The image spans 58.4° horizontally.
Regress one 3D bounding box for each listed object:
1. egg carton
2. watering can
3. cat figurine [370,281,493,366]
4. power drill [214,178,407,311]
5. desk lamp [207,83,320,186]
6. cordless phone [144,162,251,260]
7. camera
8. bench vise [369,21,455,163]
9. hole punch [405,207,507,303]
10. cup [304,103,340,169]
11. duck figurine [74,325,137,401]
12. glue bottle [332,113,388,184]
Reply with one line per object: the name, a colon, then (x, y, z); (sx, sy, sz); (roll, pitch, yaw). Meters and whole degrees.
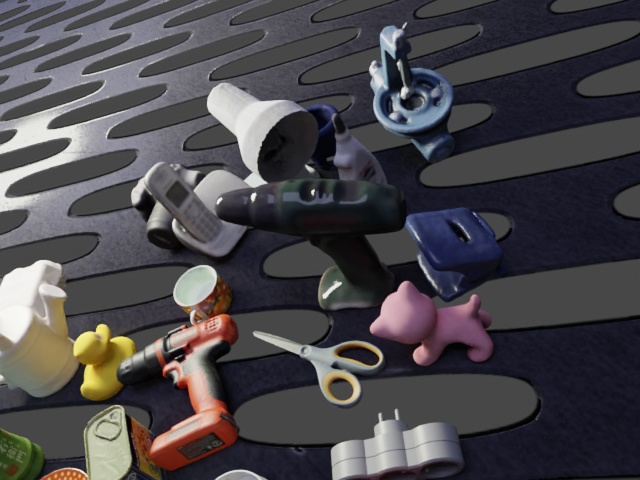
egg carton: (-0.506, 0.106, 0.998); (0.107, 0.070, 0.150); (-18, 45, 12)
watering can: (-0.453, 0.140, 0.850); (0.100, 0.195, 0.173); (11, 57, 34)
cat figurine: (0.126, 0.089, 0.654); (0.127, 0.118, 0.067); (-12, 47, 18)
power drill: (0.007, 0.003, 0.728); (0.229, 0.209, 0.075); (-9, 48, 21)
desk lamp: (-0.083, -0.142, 0.900); (0.118, 0.214, 0.202); (-44, 46, -14)
cordless phone: (-0.187, -0.072, 0.912); (0.093, 0.186, 0.148); (7, 55, 32)
camera: (-0.271, -0.057, 1.002); (0.142, 0.101, 0.137); (-6, 49, 23)
bench vise: (0.113, -0.238, 0.882); (0.121, 0.220, 0.206); (-43, 45, -13)
hole punch: (0.171, 0.004, 0.727); (0.101, 0.091, 0.108); (-28, 44, 2)
cup: (-0.001, -0.156, 0.956); (0.091, 0.095, 0.118); (0, 51, 27)
duck figurine: (-0.323, 0.173, 0.831); (0.077, 0.086, 0.104); (-3, 50, 25)
glue bottle: (0.050, -0.115, 0.837); (0.037, 0.174, 0.078); (11, 57, 34)
